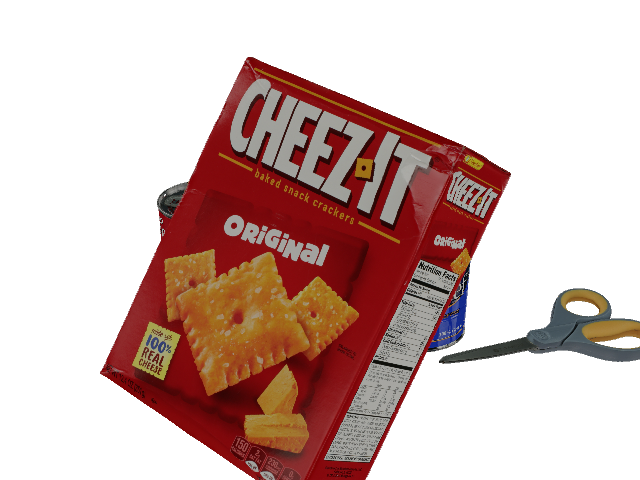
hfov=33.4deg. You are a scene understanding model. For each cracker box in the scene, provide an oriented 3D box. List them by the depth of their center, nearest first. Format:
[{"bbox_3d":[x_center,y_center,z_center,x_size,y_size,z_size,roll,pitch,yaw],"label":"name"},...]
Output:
[{"bbox_3d":[-0.015,0.021,0.617,0.164,0.214,0.072,27,5,33],"label":"cracker box"}]

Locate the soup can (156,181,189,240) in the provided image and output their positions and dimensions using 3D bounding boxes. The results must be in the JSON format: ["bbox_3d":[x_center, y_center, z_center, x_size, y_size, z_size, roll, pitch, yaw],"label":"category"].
[{"bbox_3d":[-0.096,0.011,0.875,0.068,0.102,0.068,0,29,0],"label":"soup can"}]

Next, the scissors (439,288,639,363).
[{"bbox_3d":[0.176,0.070,0.868,0.201,0.016,0.096,2,32,-16],"label":"scissors"}]

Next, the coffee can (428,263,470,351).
[{"bbox_3d":[0.094,0.022,1.031,0.103,0.140,0.103,1,25,-1],"label":"coffee can"}]
